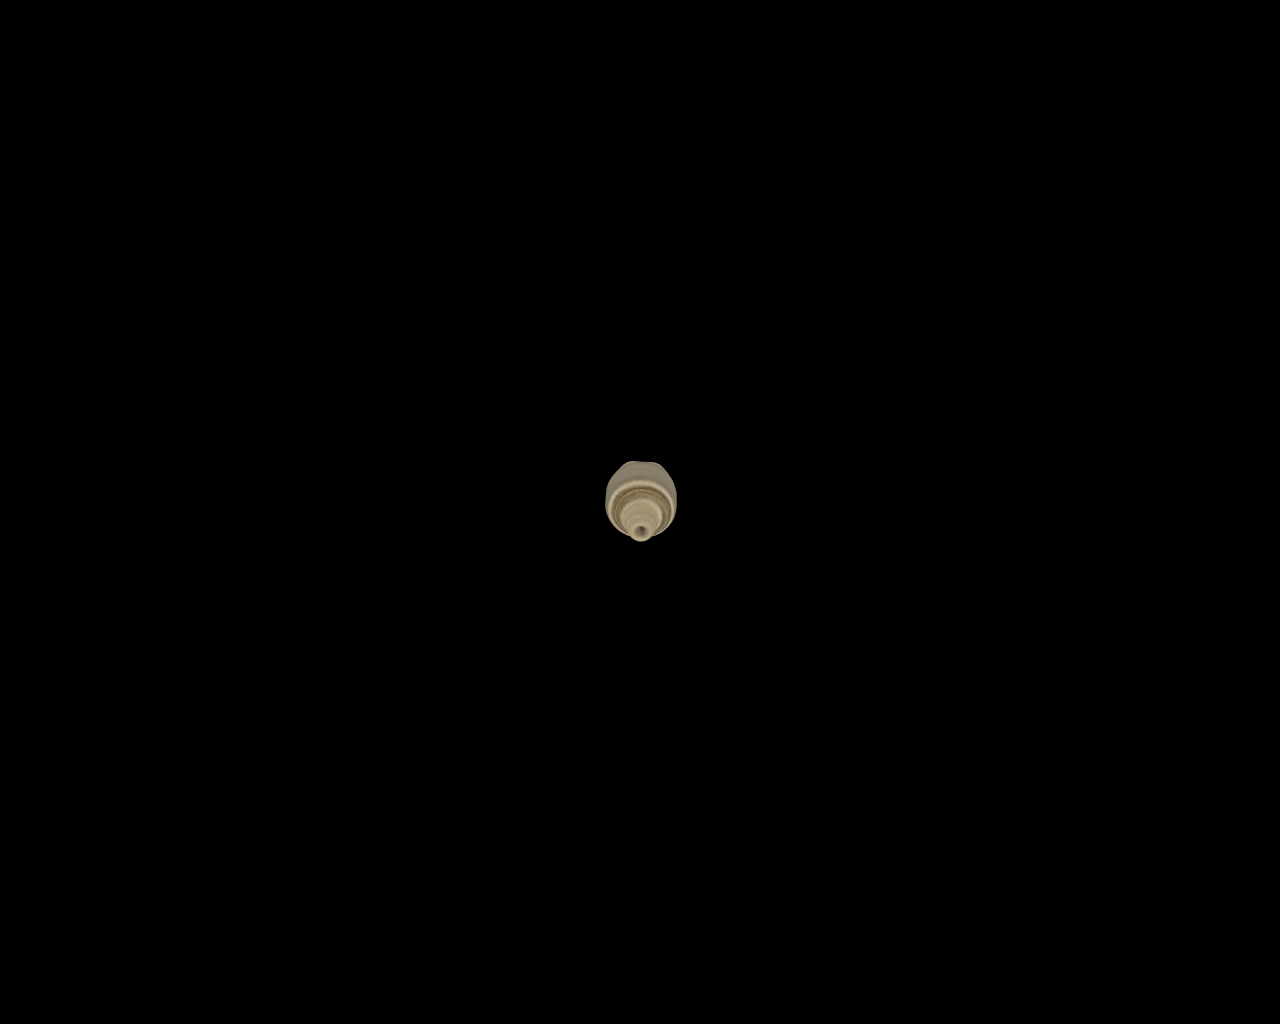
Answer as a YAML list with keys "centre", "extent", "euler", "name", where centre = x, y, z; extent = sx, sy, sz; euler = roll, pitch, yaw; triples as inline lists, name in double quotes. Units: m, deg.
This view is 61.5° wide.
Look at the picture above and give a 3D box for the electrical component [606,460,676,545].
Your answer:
- centre: [0.001, -0.003, 0.650]
  extent: [0.043, 0.043, 0.062]
  euler: [0, 28, 0]
  name: "electrical component"
